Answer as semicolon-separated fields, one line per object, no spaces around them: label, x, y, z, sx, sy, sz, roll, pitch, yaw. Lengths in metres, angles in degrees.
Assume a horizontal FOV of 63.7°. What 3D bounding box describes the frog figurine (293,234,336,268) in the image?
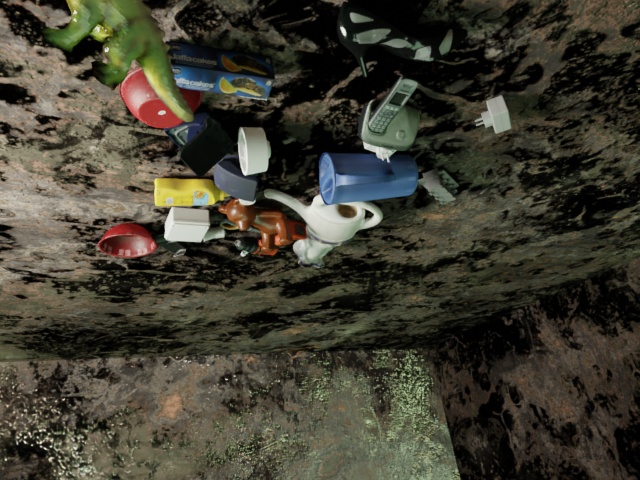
frog figurine;-0.009;0.004;1.698;0.136;0.157;0.125;18;18;-30

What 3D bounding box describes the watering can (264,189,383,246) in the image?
watering can;0.005;-0.076;1.506;0.347;0.106;0.220;8;-28;-6

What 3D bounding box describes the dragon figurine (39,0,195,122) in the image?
dragon figurine;-0.268;-0.356;0.771;0.240;0.125;0.405;-31;-38;22
